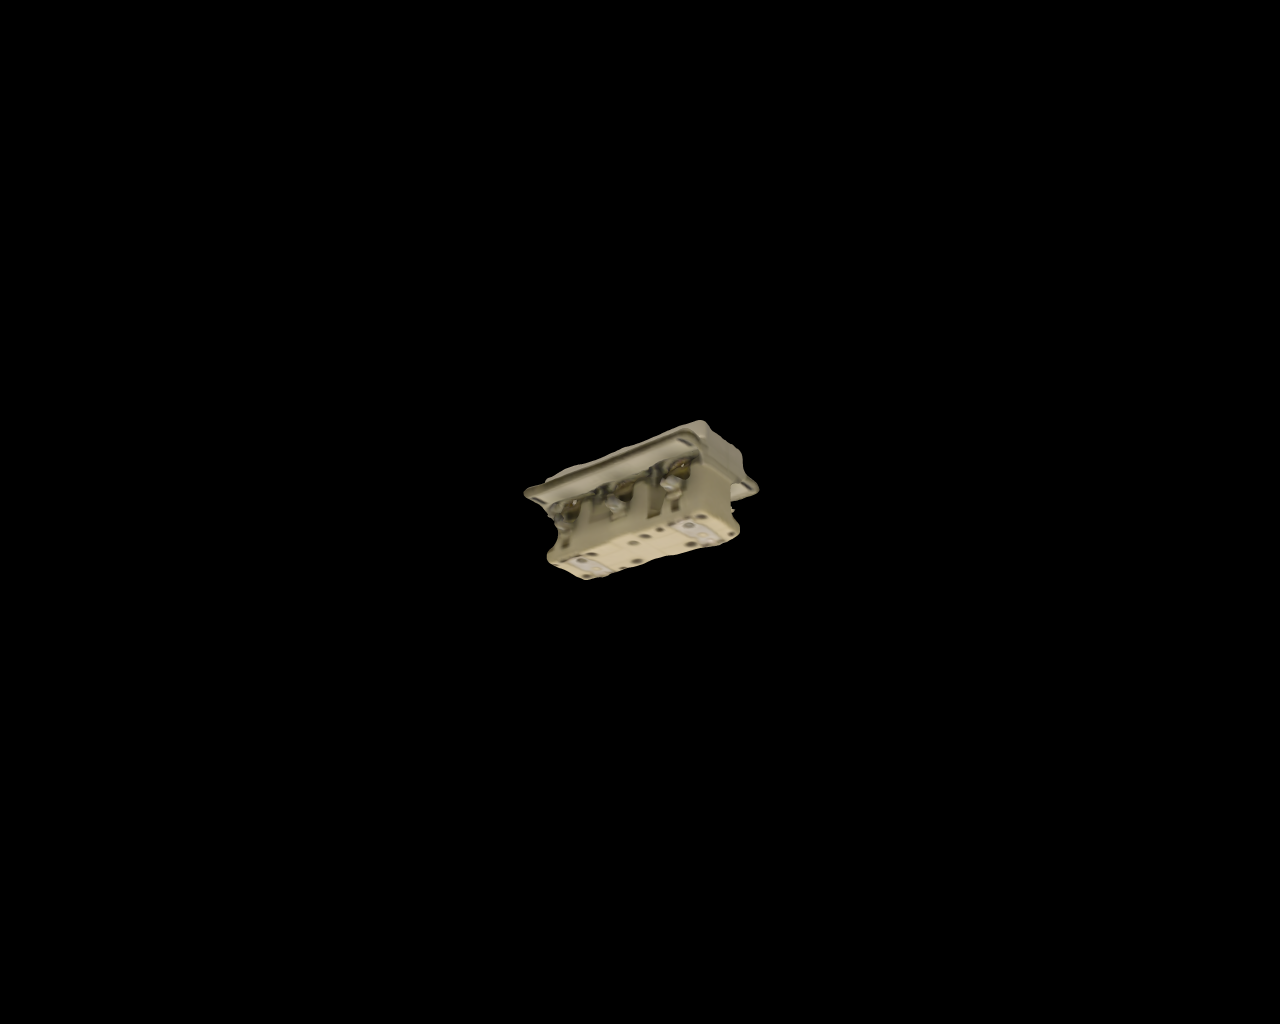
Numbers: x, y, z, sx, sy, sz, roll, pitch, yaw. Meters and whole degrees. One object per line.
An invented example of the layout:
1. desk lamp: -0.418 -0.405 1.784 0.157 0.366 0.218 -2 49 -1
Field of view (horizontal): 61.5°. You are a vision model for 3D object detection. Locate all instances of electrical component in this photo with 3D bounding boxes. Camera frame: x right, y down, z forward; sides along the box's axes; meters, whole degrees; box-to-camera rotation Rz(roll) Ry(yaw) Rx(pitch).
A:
1. electrical component: 0.001 -0.003 0.650 0.121 0.063 0.078 -18 -32 31
